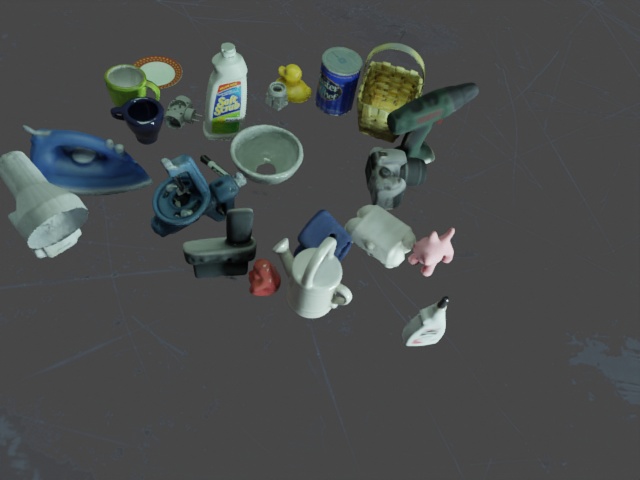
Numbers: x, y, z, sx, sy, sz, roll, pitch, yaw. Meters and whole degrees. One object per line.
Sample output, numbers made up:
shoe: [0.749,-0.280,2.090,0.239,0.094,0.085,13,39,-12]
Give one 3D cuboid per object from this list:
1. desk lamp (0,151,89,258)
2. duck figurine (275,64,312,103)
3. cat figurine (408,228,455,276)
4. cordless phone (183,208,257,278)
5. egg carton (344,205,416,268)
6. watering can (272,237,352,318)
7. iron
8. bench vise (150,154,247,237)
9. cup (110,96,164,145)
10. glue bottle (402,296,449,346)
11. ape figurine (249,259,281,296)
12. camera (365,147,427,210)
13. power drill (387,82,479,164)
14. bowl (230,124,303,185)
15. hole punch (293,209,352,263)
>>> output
desk lamp: [-0.531,-0.055,1.087,0.118,0.213,0.203,-36,68,-28]
duck figurine: [-0.068,-0.415,1.491,0.104,0.086,0.078,29,56,10]
cat figurine: [0.245,0.017,1.231,0.128,0.118,0.067,-34,67,-28]
cordless phone: [-0.197,-0.009,1.130,0.148,0.185,0.094,-8,58,-15]
egg carton: [0.131,-0.009,1.259,0.150,0.069,0.107,35,57,14]
watering can: [-0.015,0.062,1.108,0.173,0.194,0.101,14,55,0]
iron: [-0.495,-0.180,1.222,0.258,0.141,0.118,5,55,-7]
bench vise: [-0.257,-0.115,1.172,0.121,0.220,0.208,38,58,16]
cup: [-0.418,-0.269,1.325,0.118,0.095,0.091,1,56,-9]
glue bottle: [0.214,0.153,1.099,0.078,0.173,0.037,-7,57,-14]
ape figurine: [-0.114,0.069,1.149,0.076,0.092,0.078,27,56,9]
camera: [0.184,-0.155,1.349,0.137,0.101,0.143,0,56,-10]
power drill: [0.256,-0.275,1.378,0.230,0.208,0.075,-20,61,-21]
bowl: [-0.125,-0.185,1.331,0.167,0.075,0.167,5,55,-7]
hole punch: [0.011,0.004,1.215,0.101,0.091,0.109,31,57,12]
